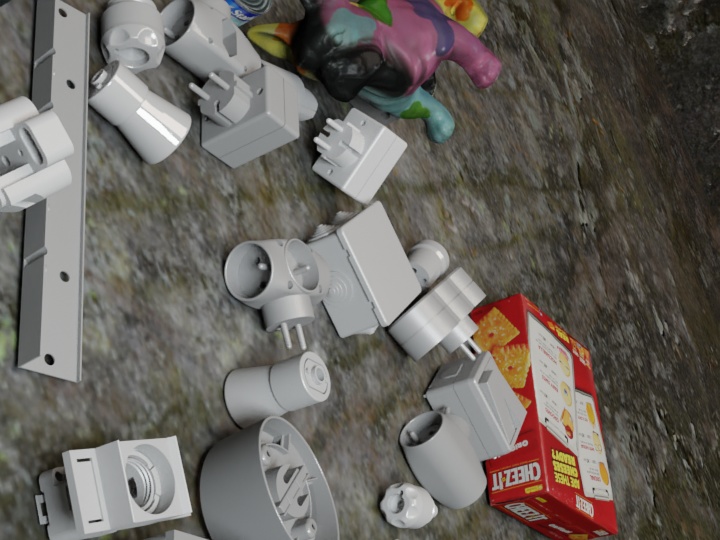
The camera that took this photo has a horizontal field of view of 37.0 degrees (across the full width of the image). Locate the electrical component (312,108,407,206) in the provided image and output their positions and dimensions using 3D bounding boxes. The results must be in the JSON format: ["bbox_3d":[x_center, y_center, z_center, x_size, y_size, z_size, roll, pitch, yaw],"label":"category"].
[{"bbox_3d":[-0.011,-0.104,0.922,0.047,0.065,0.077,37,5,40],"label":"electrical component"}]

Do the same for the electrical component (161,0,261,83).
[{"bbox_3d":[-0.117,-0.183,0.824,0.077,0.043,0.079,34,42,-48],"label":"electrical component"}]

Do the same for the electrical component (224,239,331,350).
[{"bbox_3d":[-0.055,0.021,0.789,0.077,0.044,0.079,10,62,-59],"label":"electrical component"}]

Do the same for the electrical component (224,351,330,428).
[{"bbox_3d":[-0.053,0.080,0.727,0.044,0.065,0.044,40,39,-43],"label":"electrical component"}]

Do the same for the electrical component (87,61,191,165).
[{"bbox_3d":[-0.150,-0.107,0.714,0.065,0.044,0.044,43,37,-32],"label":"electrical component"}]

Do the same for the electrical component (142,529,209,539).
[{"bbox_3d":[-0.076,0.209,0.597,0.150,0.062,0.089,35,43,-47],"label":"electrical component"}]

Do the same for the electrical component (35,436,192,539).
[{"bbox_3d":[-0.130,0.116,0.564,0.081,0.064,0.042,11,60,-59],"label":"electrical component"}]

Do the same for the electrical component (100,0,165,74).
[{"bbox_3d":[-0.157,-0.171,0.743,0.043,0.043,0.062,30,45,-50],"label":"electrical component"}]

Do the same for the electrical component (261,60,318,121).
[{"bbox_3d":[-0.068,-0.144,0.883,0.081,0.043,0.043,10,63,-59],"label":"electrical component"}]

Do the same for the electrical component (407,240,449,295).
[{"bbox_3d":[0.059,-0.002,1.017,0.040,0.040,0.046,61,34,-14],"label":"electrical component"}]

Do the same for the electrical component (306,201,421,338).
[{"bbox_3d":[0.000,0.000,0.898,0.099,0.048,0.100,64,28,-8],"label":"electrical component"}]

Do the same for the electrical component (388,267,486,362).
[{"bbox_3d":[0.083,0.052,0.986,0.073,0.052,0.138,49,28,4],"label":"electrical component"}]

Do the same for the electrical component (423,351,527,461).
[{"bbox_3d":[0.113,0.132,0.994,0.096,0.061,0.061,62,28,-12],"label":"electrical component"}]

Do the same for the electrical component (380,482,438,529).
[{"bbox_3d":[0.043,0.189,0.858,0.061,0.035,0.035,28,47,-55],"label":"electrical component"}]

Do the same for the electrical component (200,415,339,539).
[{"bbox_3d":[-0.053,0.144,0.683,0.099,0.064,0.099,41,37,-42],"label":"electrical component"}]

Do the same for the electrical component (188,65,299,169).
[{"bbox_3d":[-0.094,-0.122,0.798,0.077,0.066,0.047,35,43,-47],"label":"electrical component"}]

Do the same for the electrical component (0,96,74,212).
[{"bbox_3d":[-0.195,-0.053,0.563,0.057,0.078,0.058,-36,105,-41],"label":"electrical component"}]

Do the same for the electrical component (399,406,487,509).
[{"bbox_3d":[0.075,0.152,0.932,0.077,0.043,0.079,56,30,-23],"label":"electrical component"}]
